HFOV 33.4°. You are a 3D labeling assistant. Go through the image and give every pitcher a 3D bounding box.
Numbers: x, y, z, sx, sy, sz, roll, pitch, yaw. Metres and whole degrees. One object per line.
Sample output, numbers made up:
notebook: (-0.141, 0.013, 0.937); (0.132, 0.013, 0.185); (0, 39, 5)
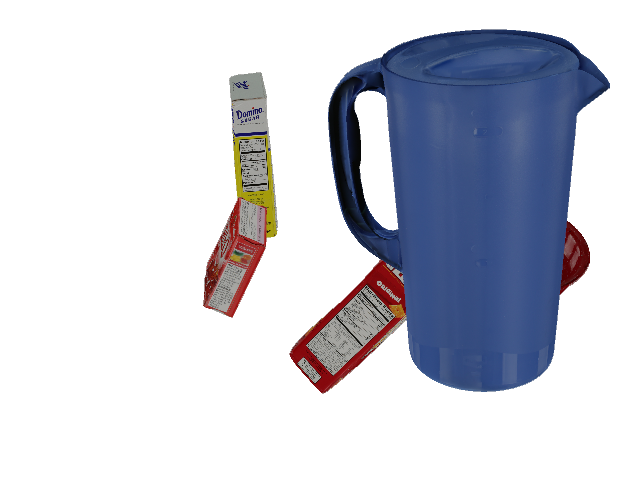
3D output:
pitcher: (0.103, -0.020, 0.756); (0.144, 0.243, 0.149); (-18, 29, -27)

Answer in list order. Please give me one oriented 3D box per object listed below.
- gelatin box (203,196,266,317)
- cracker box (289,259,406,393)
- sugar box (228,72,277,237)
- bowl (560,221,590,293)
gelatin box: (-0.074, 0.012, 0.919); (0.030, 0.073, 0.089); (22, 21, -13)
cracker box: (0.076, 0.068, 1.267); (0.214, 0.072, 0.164); (-48, -8, 31)
sugar box: (-0.080, -0.098, 1.251); (0.048, 0.176, 0.093); (-7, 26, -3)
bowl: (0.149, 0.022, 0.932); (0.162, 0.055, 0.162); (2, 33, -2)
